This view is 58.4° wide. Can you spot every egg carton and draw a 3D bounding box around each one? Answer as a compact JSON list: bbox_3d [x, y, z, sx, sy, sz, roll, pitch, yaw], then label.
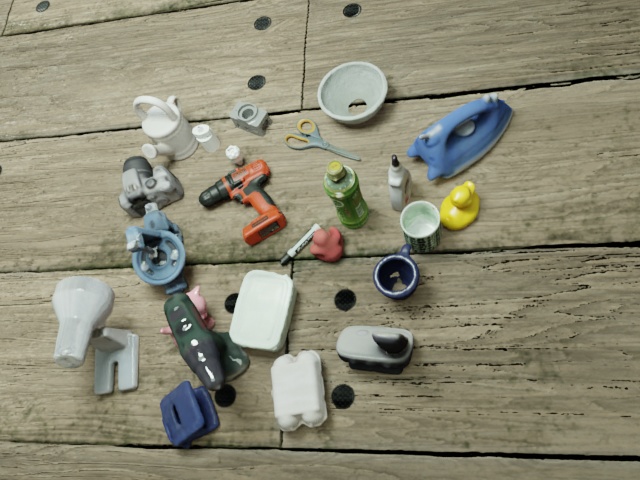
[{"bbox_3d":[-0.042,0.297,1.128,0.107,0.069,0.150,-13,65,9],"label":"egg carton"}]

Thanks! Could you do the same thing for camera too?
[{"bbox_3d":[-0.426,-0.148,1.395,0.143,0.101,0.136,-23,64,4],"label":"camera"}]

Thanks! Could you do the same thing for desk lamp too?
[{"bbox_3d":[-0.470,0.201,1.195,0.118,0.214,0.203,-13,65,9],"label":"desk lamp"}]

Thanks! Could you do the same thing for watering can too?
[{"bbox_3d":[-0.378,-0.276,1.386,0.101,0.194,0.173,-14,65,8],"label":"watering can"}]

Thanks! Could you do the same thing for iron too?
[{"bbox_3d":[0.313,-0.247,1.232,0.258,0.142,0.118,-35,64,-2],"label":"iron"}]

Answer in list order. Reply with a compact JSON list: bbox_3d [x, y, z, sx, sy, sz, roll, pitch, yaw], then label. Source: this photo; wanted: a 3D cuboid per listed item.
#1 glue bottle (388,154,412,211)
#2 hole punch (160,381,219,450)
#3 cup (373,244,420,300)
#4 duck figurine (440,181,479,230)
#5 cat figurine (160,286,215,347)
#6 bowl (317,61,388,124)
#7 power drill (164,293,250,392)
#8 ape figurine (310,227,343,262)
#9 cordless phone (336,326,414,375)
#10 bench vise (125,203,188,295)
[{"bbox_3d":[0.164,-0.130,1.201,0.037,0.173,0.078,8,70,18],"label":"glue bottle"},{"bbox_3d":[-0.271,0.352,1.149,0.101,0.091,0.108,-30,64,0],"label":"hole punch"},{"bbox_3d":[0.162,0.073,1.159,0.091,0.095,0.118,15,72,20],"label":"cup"},{"bbox_3d":[0.291,-0.077,1.196,0.077,0.086,0.105,34,79,24],"label":"duck figurine"},{"bbox_3d":[-0.284,0.162,1.219,0.128,0.118,0.067,-40,64,-5],"label":"cat figurine"},{"bbox_3d":[0.082,-0.337,1.365,0.167,0.075,0.167,-5,66,12],"label":"bowl"},{"bbox_3d":[-0.217,0.214,1.129,0.075,0.209,0.229,-38,64,-4],"label":"power drill"},{"bbox_3d":[0.011,0.004,1.227,0.078,0.092,0.076,-27,64,2],"label":"ape figurine"},{"bbox_3d":[0.097,0.189,1.075,0.147,0.185,0.094,0,67,14],"label":"cordless phone"},{"bbox_3d":[-0.376,0.006,1.251,0.121,0.220,0.207,-36,64,-3],"label":"bench vise"}]
